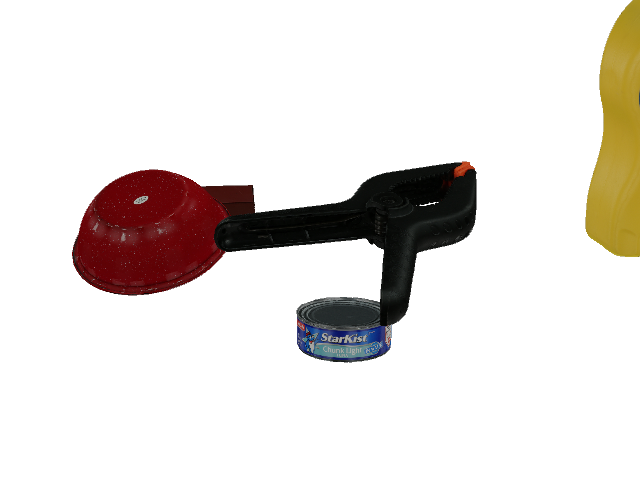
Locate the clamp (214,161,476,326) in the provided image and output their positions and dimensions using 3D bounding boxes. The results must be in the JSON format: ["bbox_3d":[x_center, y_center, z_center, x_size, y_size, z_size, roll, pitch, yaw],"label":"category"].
[{"bbox_3d":[0.038,-0.014,0.775,0.165,0.036,0.209,20,34,30],"label":"clamp"}]

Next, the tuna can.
[{"bbox_3d":[0.021,0.079,0.952,0.086,0.034,0.086,0,14,0],"label":"tuna can"}]

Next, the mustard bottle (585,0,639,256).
[{"bbox_3d":[0.208,-0.088,0.621,0.096,0.192,0.058,-12,29,-16],"label":"mustard bottle"}]

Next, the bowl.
[{"bbox_3d":[-0.169,-0.020,1.037,0.162,0.055,0.162,-6,40,5],"label":"bowl"}]

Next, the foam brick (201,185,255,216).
[{"bbox_3d":[-0.117,-0.032,1.281,0.078,0.053,0.051,-3,28,-3],"label":"foam brick"}]
